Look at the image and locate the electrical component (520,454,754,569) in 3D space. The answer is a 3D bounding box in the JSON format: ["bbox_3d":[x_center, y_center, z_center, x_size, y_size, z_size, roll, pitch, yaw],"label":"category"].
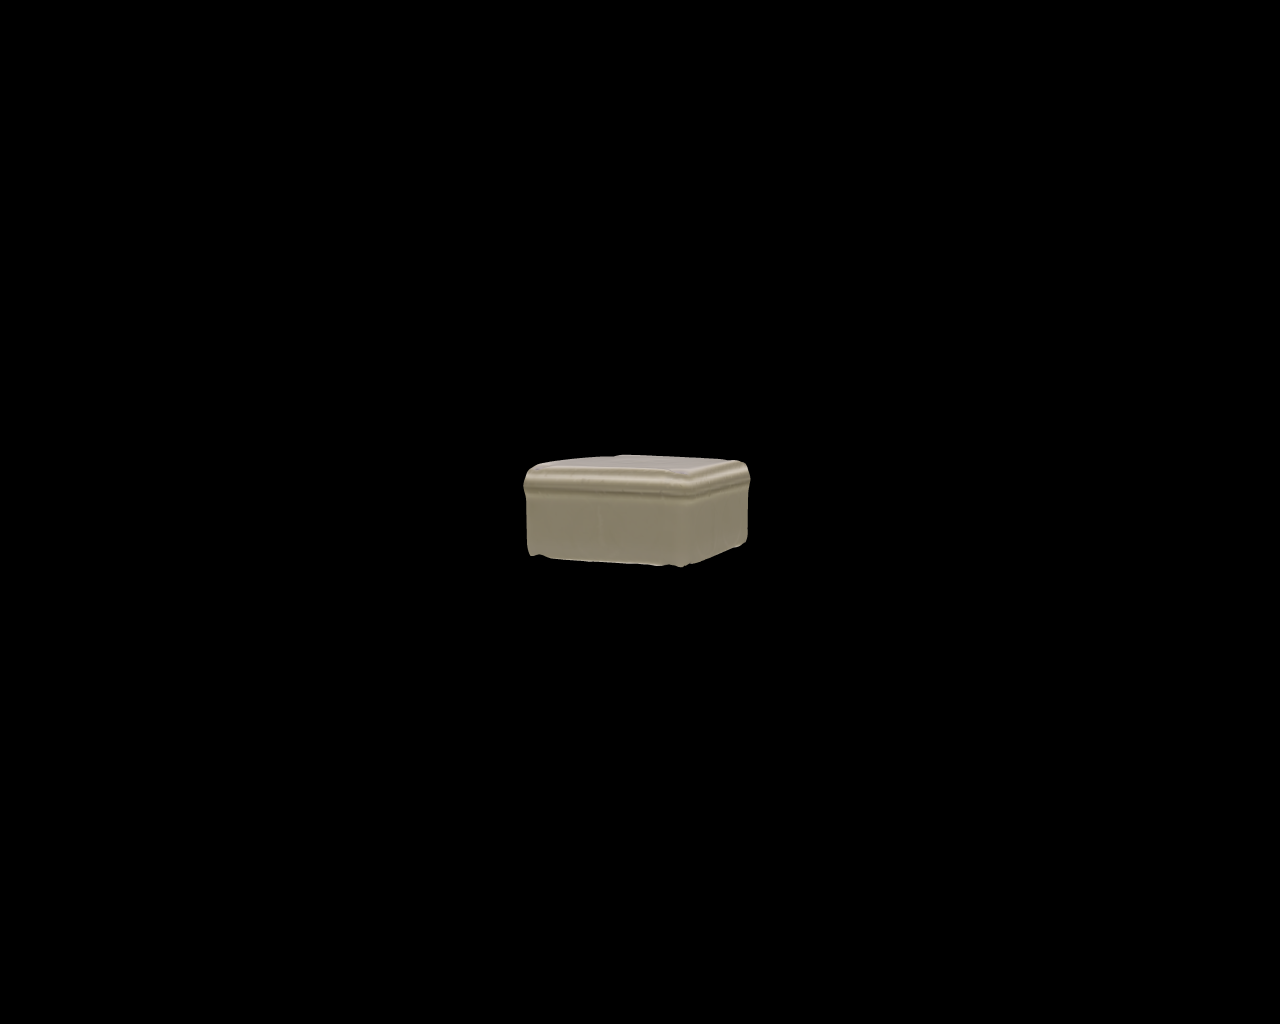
[{"bbox_3d":[0.001,-0.003,0.650,0.109,0.056,0.109,3,8,26],"label":"electrical component"}]
